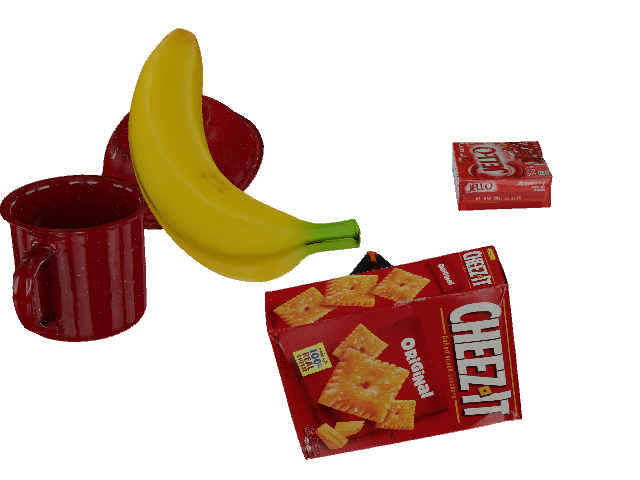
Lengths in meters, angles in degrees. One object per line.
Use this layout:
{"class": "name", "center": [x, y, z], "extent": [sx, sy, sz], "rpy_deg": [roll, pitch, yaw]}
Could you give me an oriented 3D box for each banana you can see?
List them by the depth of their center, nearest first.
{"class": "banana", "center": [-0.055, -0.038, 0.509], "extent": [0.069, 0.037, 0.198], "rpy_deg": [-24, 47, -16]}

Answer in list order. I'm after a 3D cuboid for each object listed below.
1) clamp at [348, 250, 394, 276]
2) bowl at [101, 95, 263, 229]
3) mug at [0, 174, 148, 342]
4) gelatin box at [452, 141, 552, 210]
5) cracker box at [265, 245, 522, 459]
{"class": "clamp", "center": [0.076, 0.082, 1.194], "extent": [0.120, 0.171, 0.039], "rpy_deg": [7, -43, 0]}
{"class": "bowl", "center": [-0.137, -0.086, 0.981], "extent": [0.162, 0.162, 0.055], "rpy_deg": [0, -41, 18]}
{"class": "mug", "center": [-0.157, 0.017, 0.674], "extent": [0.093, 0.081, 0.117], "rpy_deg": [7, 25, 13]}
{"class": "gelatin box", "center": [0.146, -0.054, 0.869], "extent": [0.073, 0.030, 0.089], "rpy_deg": [-1, 24, 5]}
{"class": "cracker box", "center": [0.069, 0.108, 0.980], "extent": [0.213, 0.164, 0.072], "rpy_deg": [-11, 34, 3]}
